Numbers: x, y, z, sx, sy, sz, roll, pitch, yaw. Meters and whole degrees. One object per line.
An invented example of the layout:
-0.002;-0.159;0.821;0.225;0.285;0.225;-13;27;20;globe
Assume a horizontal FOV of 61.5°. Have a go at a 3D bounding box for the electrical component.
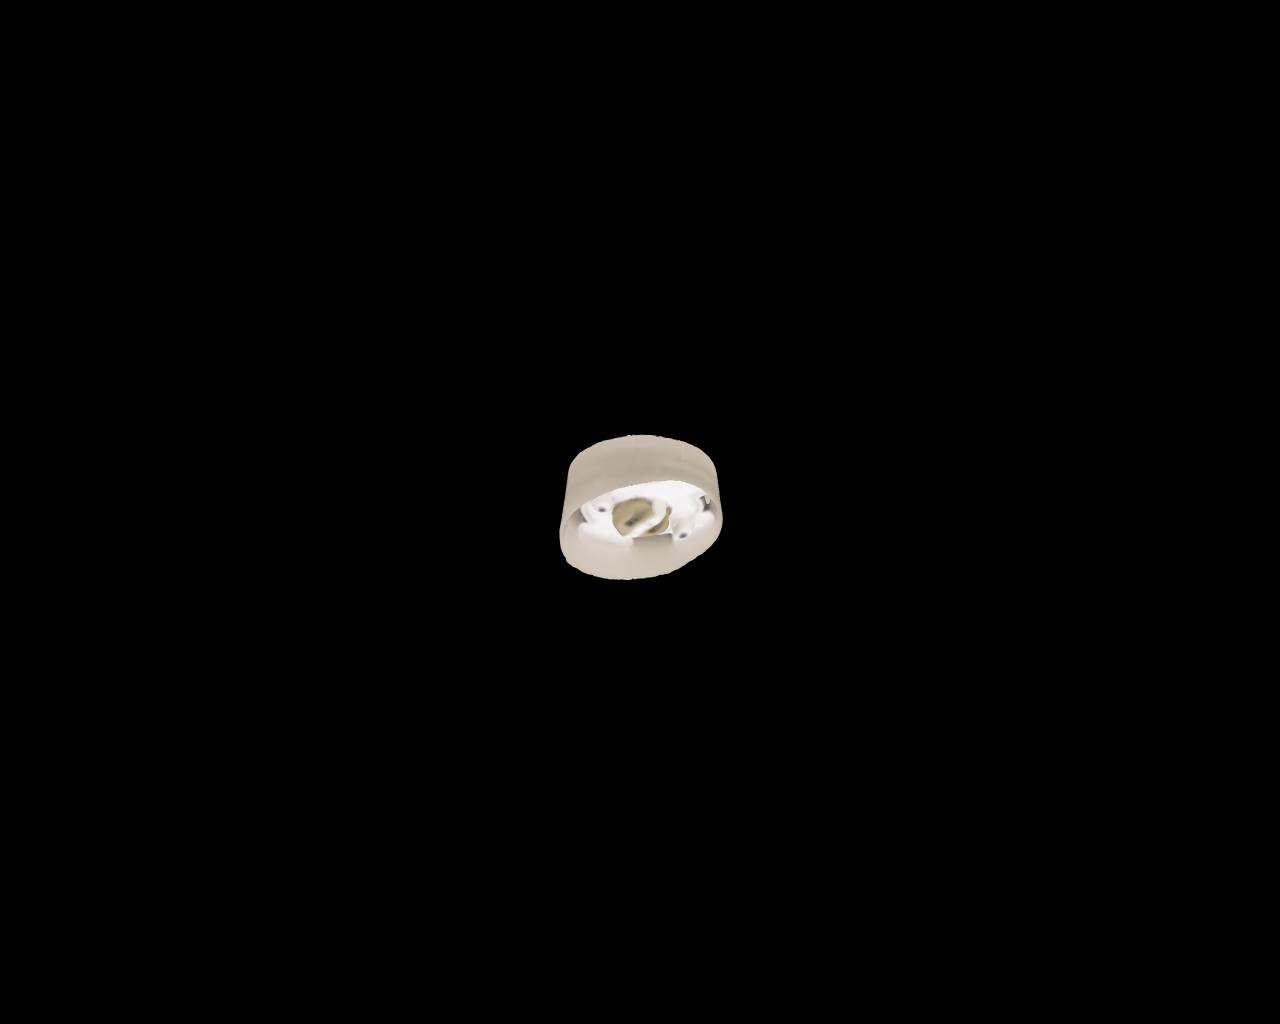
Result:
0.001;-0.003;0.650;0.099;0.064;0.099;0;-27;0;electrical component
